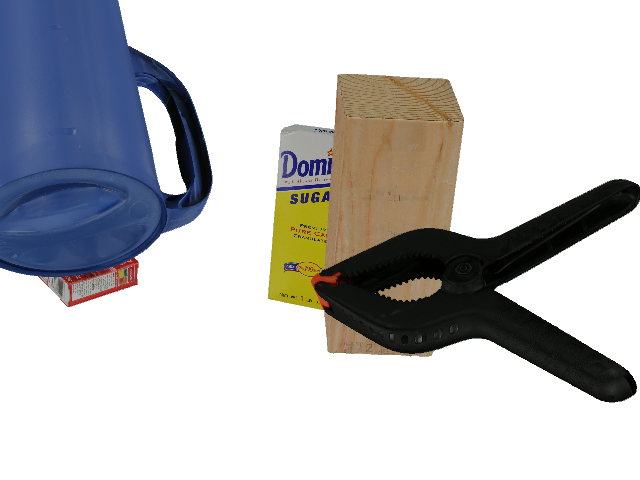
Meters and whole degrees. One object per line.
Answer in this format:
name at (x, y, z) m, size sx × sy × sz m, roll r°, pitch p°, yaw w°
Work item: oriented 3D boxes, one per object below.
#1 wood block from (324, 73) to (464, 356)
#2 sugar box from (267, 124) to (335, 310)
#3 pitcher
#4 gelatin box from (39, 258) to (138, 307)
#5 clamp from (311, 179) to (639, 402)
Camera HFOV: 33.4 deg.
wood block at (0.053, -0.019, 0.850) m, size 0.090 × 0.206 × 0.091 m, roll 2°, pitch 29°, yaw -3°
sugar box at (0.002, -0.022, 1.059) m, size 0.093 × 0.176 × 0.048 m, roll 9°, pitch 16°, yaw 21°
pitcher at (-0.182, -0.105, 0.775) m, size 0.145 × 0.243 × 0.149 m, roll -23°, pitch -31°, yaw 17°
gelatin box at (-0.223, 0.019, 0.988) m, size 0.073 × 0.030 × 0.089 m, roll -18°, pitch 40°, yaw -36°
clamp at (0.099, 0.022, 0.663) m, size 0.210 × 0.164 × 0.036 m, roll 2°, pitch -44°, yaw 26°
